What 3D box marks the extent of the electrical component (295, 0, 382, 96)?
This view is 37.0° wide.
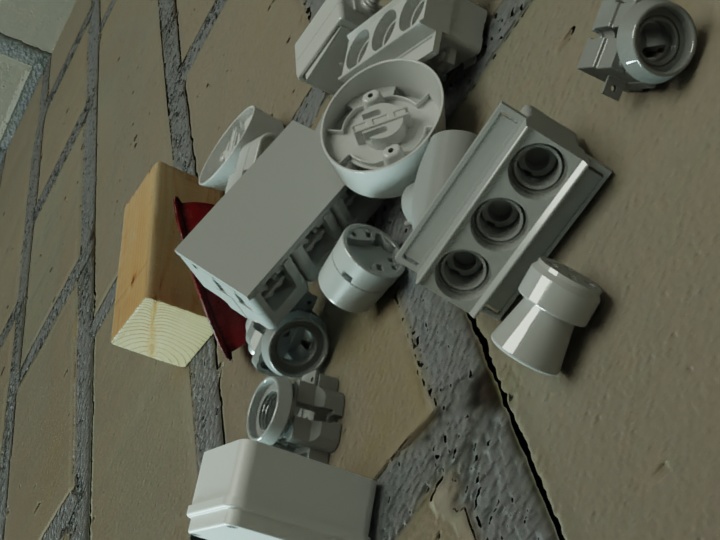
[{"bbox_3d":[-0.011,-0.210,0.992,0.096,0.062,0.061,-48,33,37],"label":"electrical component"}]

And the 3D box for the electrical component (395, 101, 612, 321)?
[{"bbox_3d":[0.088,-0.039,0.676,0.121,0.079,0.063,-56,7,25],"label":"electrical component"}]

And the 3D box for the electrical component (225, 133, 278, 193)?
[{"bbox_3d":[-0.097,-0.082,1.072,0.059,0.054,0.095,-15,59,59],"label":"electrical component"}]

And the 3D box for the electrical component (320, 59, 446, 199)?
[{"bbox_3d":[0.020,-0.106,0.818,0.099,0.064,0.099,-7,57,10],"label":"electrical component"}]

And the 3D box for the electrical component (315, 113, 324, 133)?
[{"bbox_3d":[-0.023,-0.113,0.966,0.062,0.043,0.043,-62,27,17],"label":"electrical component"}]

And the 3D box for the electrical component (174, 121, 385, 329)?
[{"bbox_3d":[-0.062,-0.036,0.880,0.089,0.061,0.150,30,72,33],"label":"electrical component"}]

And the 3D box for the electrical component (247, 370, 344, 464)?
[{"bbox_3d":[-0.052,0.115,0.842,0.058,0.057,0.078,-30,46,52],"label":"electrical component"}]

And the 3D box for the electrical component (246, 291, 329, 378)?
[{"bbox_3d":[-0.059,0.056,0.897,0.078,0.058,0.057,-65,24,6],"label":"electrical component"}]

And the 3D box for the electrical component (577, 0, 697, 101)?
[{"bbox_3d":[0.163,-0.132,0.626,0.066,0.048,0.055,-69,19,1],"label":"electrical component"}]

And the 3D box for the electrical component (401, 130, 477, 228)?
[{"bbox_3d":[0.056,-0.051,0.771,0.079,0.043,0.077,-22,52,56],"label":"electrical component"}]

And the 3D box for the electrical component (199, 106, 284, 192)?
[{"bbox_3d":[-0.125,-0.126,1.146,0.099,0.064,0.099,-42,37,43],"label":"electrical component"}]

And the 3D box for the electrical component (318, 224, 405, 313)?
[{"bbox_3d":[0.000,0.000,0.831,0.047,0.055,0.055,-53,30,37],"label":"electrical component"}]

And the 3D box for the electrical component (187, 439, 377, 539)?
[{"bbox_3d":[-0.054,0.165,0.747,0.078,0.113,0.057,-28,45,53],"label":"electrical component"}]

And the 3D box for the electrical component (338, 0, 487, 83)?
[{"bbox_3d":[0.043,-0.181,0.868,0.121,0.063,0.078,-21,53,56],"label":"electrical component"}]

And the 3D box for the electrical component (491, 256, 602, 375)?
[{"bbox_3d":[0.107,0.026,0.617,0.055,0.045,0.045,-62,27,13],"label":"electrical component"}]

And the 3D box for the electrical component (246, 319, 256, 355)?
[{"bbox_3d":[-0.082,0.054,0.960,0.062,0.048,0.048,123,153,-44],"label":"electrical component"}]
